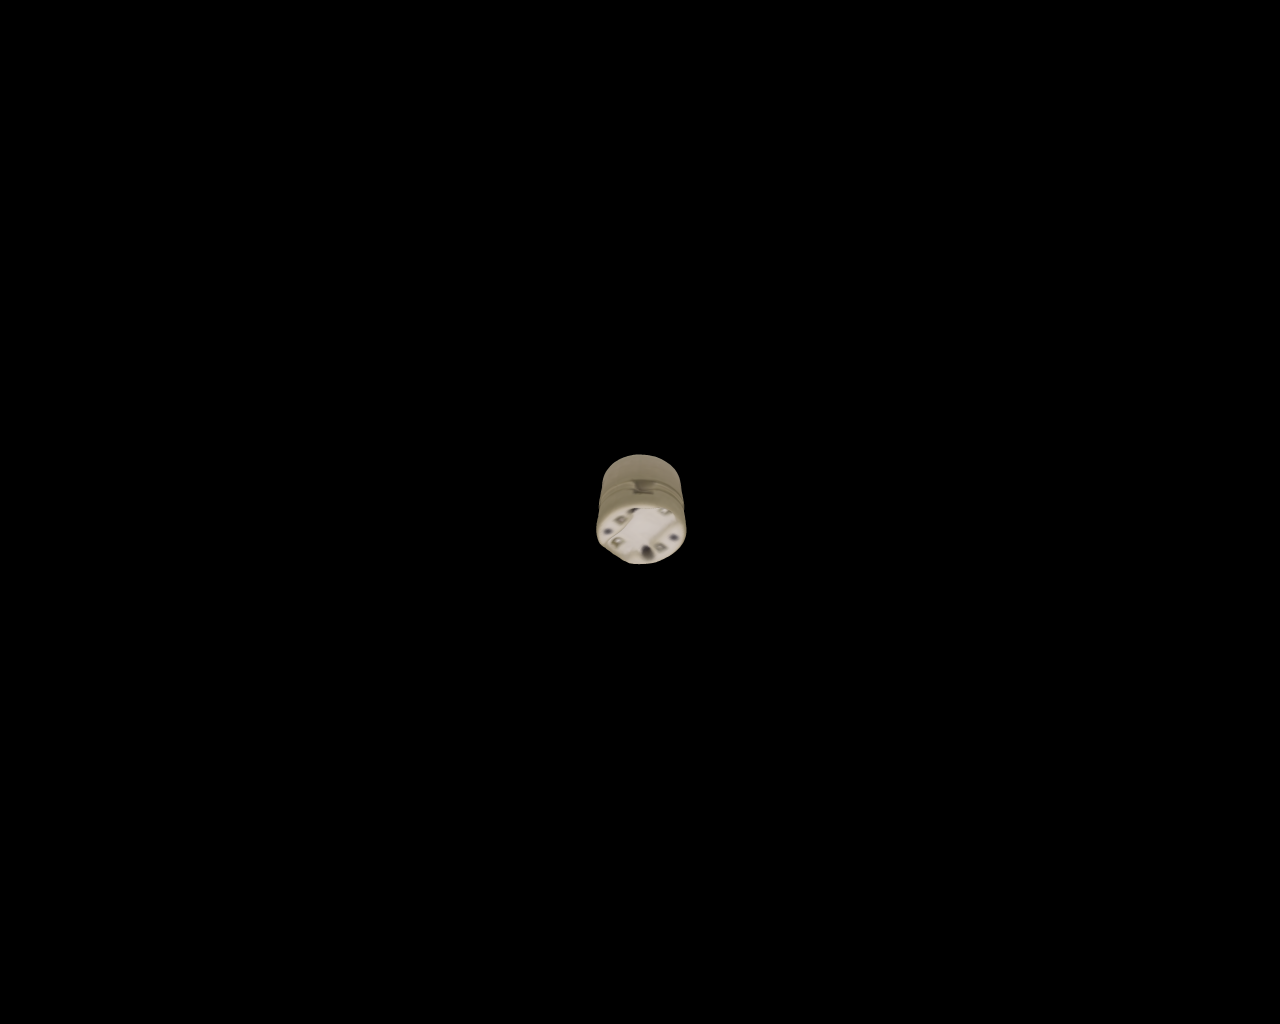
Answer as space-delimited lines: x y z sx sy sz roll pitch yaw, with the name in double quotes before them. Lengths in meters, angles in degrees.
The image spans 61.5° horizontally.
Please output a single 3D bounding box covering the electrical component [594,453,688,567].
"electrical component" 0.001 -0.003 0.650 0.055 0.055 0.047 0 45 0
